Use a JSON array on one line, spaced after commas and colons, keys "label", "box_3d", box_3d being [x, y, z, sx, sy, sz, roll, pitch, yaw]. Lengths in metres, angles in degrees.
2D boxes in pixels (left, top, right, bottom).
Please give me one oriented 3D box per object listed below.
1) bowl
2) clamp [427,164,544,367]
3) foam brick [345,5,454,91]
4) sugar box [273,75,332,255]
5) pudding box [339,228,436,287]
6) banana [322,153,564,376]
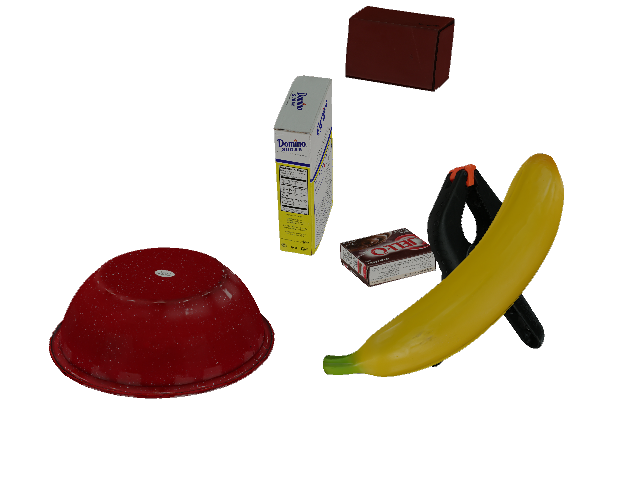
[{"label": "bowl", "box_3d": [-0.112, 0.048, 0.762, 0.162, 0.055, 0.162, 2, 23, -1]}, {"label": "clamp", "box_3d": [0.123, 0.024, 0.908, 0.120, 0.171, 0.039, -16, 0, -33]}, {"label": "foam brick", "box_3d": [0.065, -0.158, 0.876, 0.078, 0.051, 0.053, 12, 26, 18]}, {"label": "sugar box", "box_3d": [-0.017, -0.077, 1.129, 0.048, 0.176, 0.093, 8, 46, 12]}, {"label": "pudding box", "box_3d": [0.097, 0.023, 1.530, 0.113, 0.039, 0.090, -15, 26, -21]}, {"label": "banana", "box_3d": [0.088, 0.016, 0.610, 0.197, 0.037, 0.070, -41, 44, -20]}]
